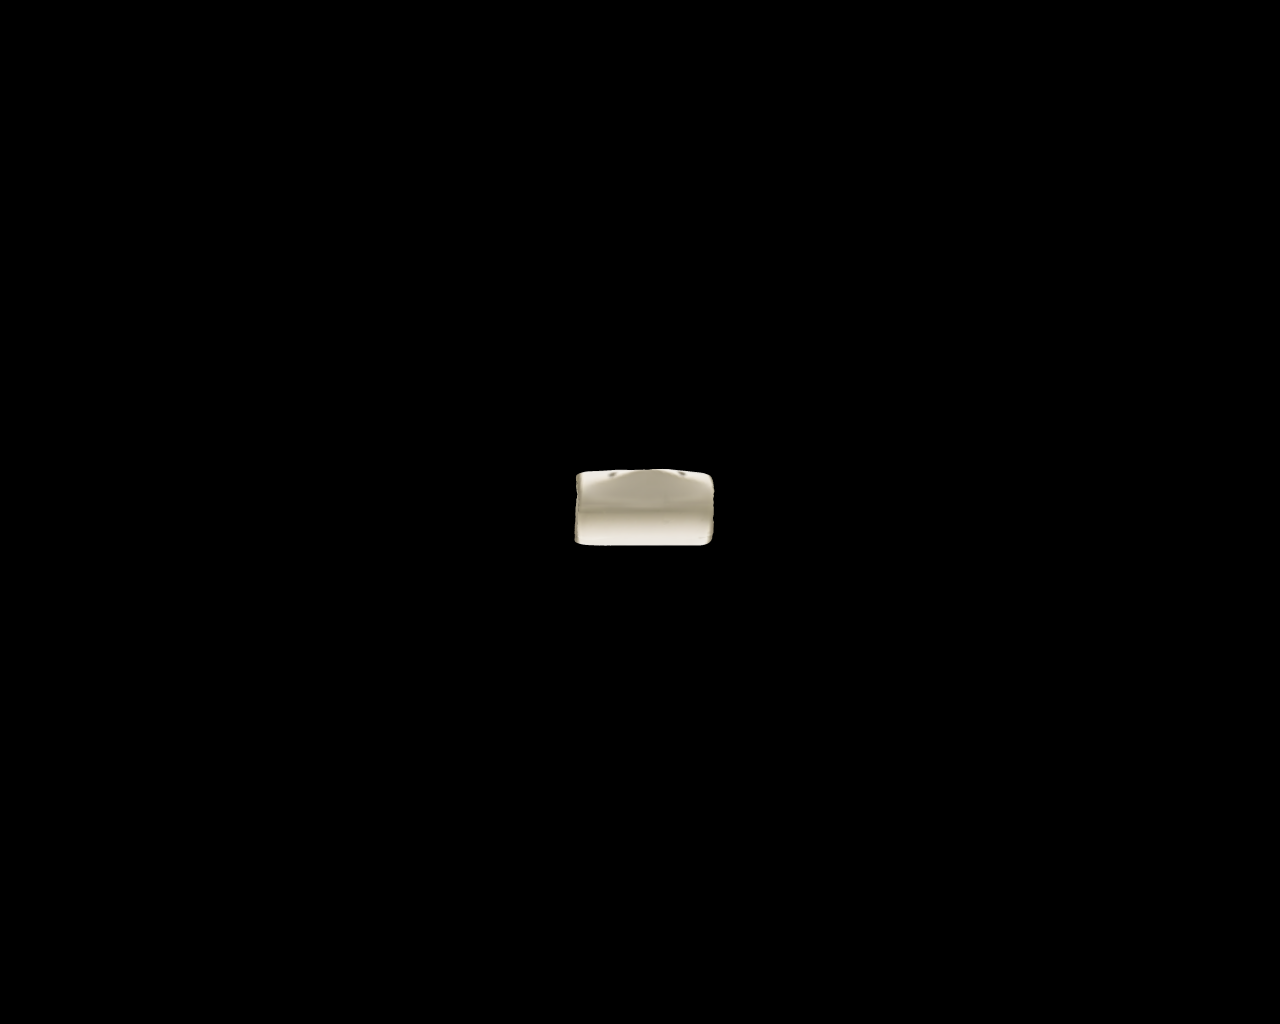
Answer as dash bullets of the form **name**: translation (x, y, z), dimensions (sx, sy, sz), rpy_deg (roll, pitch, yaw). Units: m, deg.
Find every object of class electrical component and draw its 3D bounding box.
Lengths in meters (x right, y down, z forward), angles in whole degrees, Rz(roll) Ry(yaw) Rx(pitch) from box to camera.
- **electrical component**: translation (0.001, -0.003, 0.650), dimensions (0.077, 0.043, 0.079), rpy_deg (0, 0, -4)
